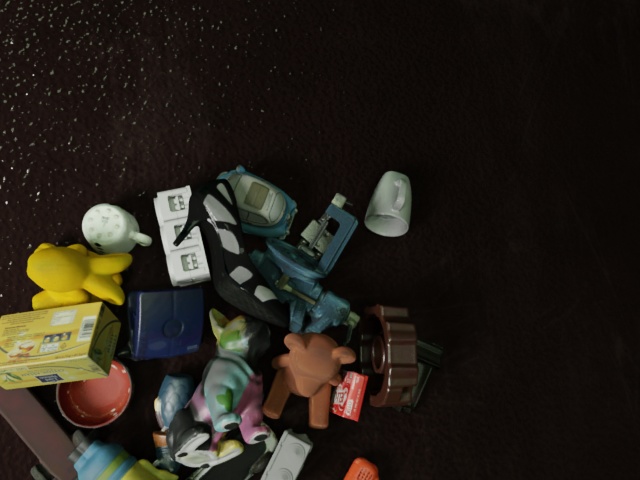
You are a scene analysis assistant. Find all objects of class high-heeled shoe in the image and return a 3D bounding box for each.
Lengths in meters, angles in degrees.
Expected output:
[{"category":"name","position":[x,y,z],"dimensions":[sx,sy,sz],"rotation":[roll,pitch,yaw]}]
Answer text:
[{"category":"high-heeled shoe","position":[-0.118,0.017,0.858],"dimensions":[0.248,0.086,0.145],"rotation":[41,59,-8]}]

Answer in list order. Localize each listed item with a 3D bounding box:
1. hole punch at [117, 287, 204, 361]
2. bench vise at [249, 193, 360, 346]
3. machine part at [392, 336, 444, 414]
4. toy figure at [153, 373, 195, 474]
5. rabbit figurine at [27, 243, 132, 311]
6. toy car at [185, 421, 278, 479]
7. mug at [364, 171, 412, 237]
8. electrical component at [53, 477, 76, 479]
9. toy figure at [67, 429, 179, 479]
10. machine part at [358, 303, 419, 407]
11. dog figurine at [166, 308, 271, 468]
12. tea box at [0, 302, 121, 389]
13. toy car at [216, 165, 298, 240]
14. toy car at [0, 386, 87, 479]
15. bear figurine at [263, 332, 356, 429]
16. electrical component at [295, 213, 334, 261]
[{"category":"hole punch","position":[-0.246,0.130,0.860],"dimensions":[0.142,0.092,0.115],"rotation":[-1,77,-37]},{"category":"bench vise","position":[-0.003,0.041,0.898],"dimensions":[0.224,0.129,0.240],"rotation":[32,98,10]},{"category":"machine part","position":[0.168,0.239,0.950],"dimensions":[0.084,0.039,0.139],"rotation":[29,73,-7]},{"category":"toy figure","position":[-0.233,0.294,0.861],"dimensions":[0.064,0.058,0.154],"rotation":[6,82,-1]},{"category":"rabbit figurine","position":[-0.379,0.060,0.827],"dimensions":[0.162,0.173,0.122],"rotation":[7,73,-4]},{"category":"toy car","position":[-0.154,0.374,0.858],"dimensions":[0.202,0.056,0.073],"rotation":[-44,94,-14]},{"category":"mug","position":[0.131,-0.076,0.980],"dimensions":[0.081,0.109,0.107],"rotation":[13,62,-2]},{"category":"electrical component","position":[-0.357,0.395,0.823],"dimensions":[0.119,0.048,0.075],"rotation":[41,74,-1]},{"category":"toy figure","position":[-0.288,0.358,0.782],"dimensions":[0.180,0.089,0.082],"rotation":[41,104,-2]},{"category":"machine part","position":[0.110,0.188,0.885],"dimensions":[0.056,0.179,0.179],"rotation":[3,78,-11]},{"category":"dog figurine","position":[-0.155,0.218,0.844],"dimensions":[0.191,0.108,0.219],"rotation":[-33,43,19]},{"category":"tea box","position":[-0.399,0.158,0.806],"dimensions":[0.170,0.068,0.098],"rotation":[-8,49,8]},{"category":"toy car","position":[-0.119,-0.063,0.933],"dimensions":[0.162,0.103,0.109],"rotation":[23,76,-2]},{"category":"toy car","position":[-0.437,0.286,0.829],"dimensions":[0.202,0.053,0.089],"rotation":[46,62,5]},{"category":"bear figurine","position":[-0.017,0.218,0.836],"dimensions":[0.120,0.195,0.132],"rotation":[15,70,-5]},{"category":"electrical component","position":[-0.002,-0.003,0.979],"dimensions":[0.063,0.021,0.094],"rotation":[40,79,0]}]
